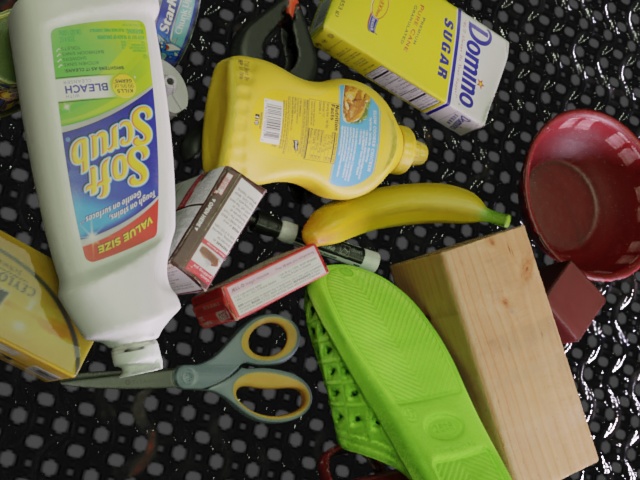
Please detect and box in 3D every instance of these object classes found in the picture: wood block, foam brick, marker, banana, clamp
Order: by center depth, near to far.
[{"bbox_3d":[-0.037,-0.116,0.883,0.120,0.039,0.171,30,73,-29],"label":"clamp"},{"bbox_3d":[-0.006,0.001,0.886,0.121,0.020,0.020,20,73,-21],"label":"marker"},{"bbox_3d":[0.063,-0.024,0.898,0.197,0.070,0.037,-7,106,-25],"label":"banana"},{"bbox_3d":[0.145,0.103,0.901,0.090,0.091,0.206,-17,89,-28],"label":"wood block"},{"bbox_3d":[0.202,0.058,0.945,0.051,0.078,0.053,47,65,-10],"label":"foam brick"}]

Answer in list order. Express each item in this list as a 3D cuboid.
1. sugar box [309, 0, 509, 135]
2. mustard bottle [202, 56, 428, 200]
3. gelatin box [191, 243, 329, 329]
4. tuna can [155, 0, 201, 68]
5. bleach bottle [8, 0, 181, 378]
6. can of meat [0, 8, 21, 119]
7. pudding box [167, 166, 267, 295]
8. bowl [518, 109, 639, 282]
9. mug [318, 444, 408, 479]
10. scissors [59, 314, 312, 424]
[{"bbox_3d":[0.081,-0.176,0.946,0.176,0.048,0.093,26,71,-18],"label":"sugar box"},{"bbox_3d":[0.004,-0.082,0.848,0.191,0.058,0.096,7,86,-29],"label":"mustard bottle"},{"bbox_3d":[-0.048,0.037,0.828,0.089,0.073,0.030,-27,93,-27],"label":"gelatin box"},{"bbox_3d":[-0.122,-0.174,0.823,0.033,0.086,0.086,13,75,-25],"label":"tuna can"},{"bbox_3d":[-0.135,-0.037,0.703,0.102,0.068,0.251,-10,84,-28],"label":"bleach bottle"},{"bbox_3d":[-0.207,-0.137,0.776,0.102,0.084,0.057,-28,94,-28],"label":"can of meat"},{"bbox_3d":[-0.098,-0.004,0.790,0.039,0.114,0.090,36,68,-20],"label":"pudding box"},{"bbox_3d":[0.240,-0.038,0.993,0.161,0.055,0.162,5,79,-25],"label":"bowl"},{"bbox_3d":[0.036,0.215,0.834,0.081,0.093,0.117,-6,64,-32],"label":"mug"},{"bbox_3d":[-0.094,0.089,0.829,0.201,0.016,0.096,18,72,-22],"label":"scissors"}]
